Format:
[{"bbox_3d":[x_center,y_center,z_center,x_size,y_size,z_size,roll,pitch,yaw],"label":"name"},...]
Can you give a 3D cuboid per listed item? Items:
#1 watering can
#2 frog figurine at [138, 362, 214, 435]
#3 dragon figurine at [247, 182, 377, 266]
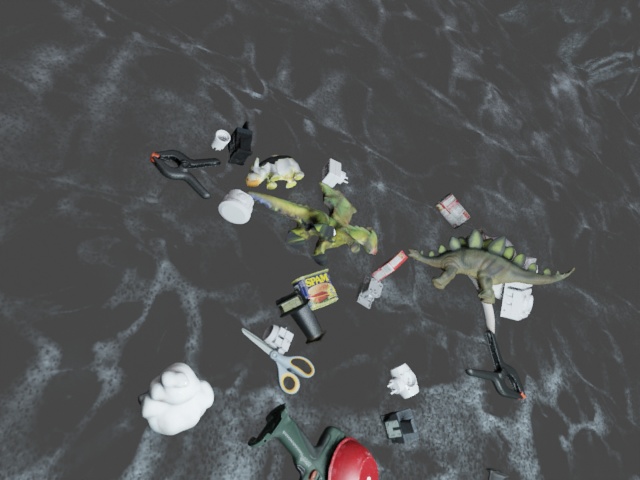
[{"bbox_3d":[0.524,0.115,1.621,0.223,0.102,0.355,38,59,-13],"label":"watering can"},{"bbox_3d":[-0.267,0.301,0.979,0.137,0.157,0.125,7,63,-29],"label":"frog figurine"},{"bbox_3d":[0.004,-0.071,1.418,0.408,0.120,0.248,37,34,-12],"label":"dragon figurine"}]
